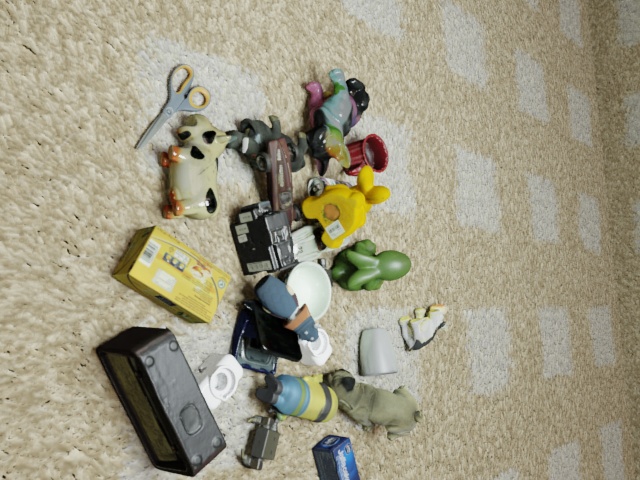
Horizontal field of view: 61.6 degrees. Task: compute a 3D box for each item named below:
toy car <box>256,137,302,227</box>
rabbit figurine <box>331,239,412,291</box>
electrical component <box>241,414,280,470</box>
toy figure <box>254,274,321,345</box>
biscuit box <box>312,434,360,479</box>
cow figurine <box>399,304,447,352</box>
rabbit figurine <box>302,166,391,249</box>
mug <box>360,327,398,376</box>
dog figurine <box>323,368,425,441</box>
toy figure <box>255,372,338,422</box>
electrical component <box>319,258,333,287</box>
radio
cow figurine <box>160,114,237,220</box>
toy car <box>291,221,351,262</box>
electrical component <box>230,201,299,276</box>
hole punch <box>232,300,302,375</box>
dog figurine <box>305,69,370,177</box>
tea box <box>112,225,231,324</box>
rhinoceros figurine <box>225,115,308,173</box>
[{"bbox_3d":[-0.077,-0.100,1.060,0.089,0.053,0.201,-23,129,-35],"label":"toy car"},{"bbox_3d":[0.113,0.052,1.187,0.159,0.170,0.121,0,83,-45],"label":"rabbit figurine"},{"bbox_3d":[-0.111,0.374,1.005,0.078,0.045,0.102,48,50,-64],"label":"electrical component"},{"bbox_3d":[-0.056,0.130,1.007,0.154,0.064,0.058,47,41,-15],"label":"toy figure"},{"bbox_3d":[0.046,0.513,1.120,0.059,0.063,0.202,-18,96,-47],"label":"biscuit box"},{"bbox_3d":[0.280,0.226,1.395,0.167,0.068,0.098,-16,100,-42],"label":"cow figurine"},{"bbox_3d":[0.064,-0.083,1.131,0.122,0.162,0.173,50,26,8],"label":"rabbit figurine"},{"bbox_3d":[0.141,0.258,1.247,0.109,0.081,0.107,7,70,-43],"label":"mug"},{"bbox_3d":[0.112,0.342,1.144,0.190,0.172,0.121,41,46,-41],"label":"dog figurine"},{"bbox_3d":[-0.040,0.310,1.046,0.180,0.082,0.089,30,24,-47],"label":"toy figure"},{"bbox_3d":[-0.002,0.087,1.173,0.063,0.021,0.094,-5,88,-45],"label":"electrical component"},{"bbox_3d":[-0.243,0.248,0.831,0.073,0.131,0.229,-35,108,-44],"label":"radio"},{"bbox_3d":[-0.215,-0.131,0.957,0.127,0.085,0.195,2,79,-38],"label":"cow figurine"},{"bbox_3d":[-0.002,-0.004,1.163,0.202,0.056,0.073,-23,99,-44],"label":"toy car"},{"bbox_3d":[-0.109,-0.004,1.018,0.058,0.115,0.134,-20,99,-47],"label":"electrical component"},{"bbox_3d":[-0.106,0.189,1.022,0.142,0.092,0.116,25,37,-37],"label":"hole punch"},{"bbox_3d":[0.039,-0.250,1.199,0.191,0.109,0.219,11,73,-52],"label":"dog figurine"},{"bbox_3d":[-0.245,0.061,0.905,0.169,0.068,0.098,43,56,-33],"label":"tea box"},{"bbox_3d":[-0.109,-0.189,1.085,0.190,0.073,0.112,13,85,-45],"label":"rhinoceros figurine"}]
